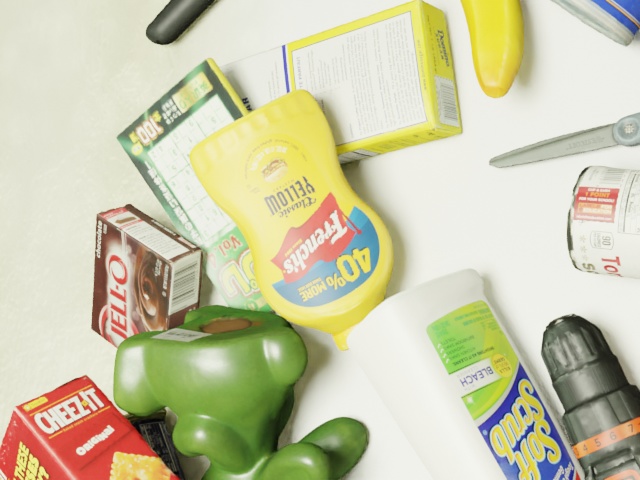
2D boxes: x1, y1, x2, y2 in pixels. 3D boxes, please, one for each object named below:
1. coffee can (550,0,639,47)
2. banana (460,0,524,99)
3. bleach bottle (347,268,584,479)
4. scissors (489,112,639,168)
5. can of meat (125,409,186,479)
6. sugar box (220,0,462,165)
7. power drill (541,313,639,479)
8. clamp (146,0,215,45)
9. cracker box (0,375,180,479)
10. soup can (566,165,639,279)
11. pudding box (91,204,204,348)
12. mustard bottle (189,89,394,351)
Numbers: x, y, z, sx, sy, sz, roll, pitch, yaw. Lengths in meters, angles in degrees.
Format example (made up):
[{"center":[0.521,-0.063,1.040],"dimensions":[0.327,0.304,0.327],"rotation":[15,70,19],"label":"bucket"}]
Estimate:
[{"center":[0.185,-0.203,0.640],"dimensions":[0.103,0.102,0.140],"rotation":[42,106,29],"label":"coffee can"},{"center":[0.093,-0.179,0.723],"dimensions":[0.069,0.037,0.198],"rotation":[-27,65,-8],"label":"banana"},{"center":[0.121,0.142,0.653],"dimensions":[0.251,0.102,0.068],"rotation":[57,134,17],"label":"bleach bottle"},{"center":[0.207,-0.054,0.659],"dimensions":[0.202,0.016,0.096],"rotation":[-29,69,27],"label":"scissors"},{"center":[-0.154,0.191,0.838],"dimensions":[0.102,0.057,0.084],"rotation":[-31,71,27],"label":"can of meat"},{"center":[0.010,-0.102,0.774],"dimensions":[0.177,0.048,0.093],"rotation":[-12,81,34],"label":"sugar box"},{"center":[0.230,0.098,0.597],"dimensions":[0.188,0.057,0.184],"rotation":[-33,72,32],"label":"power drill"},{"center":[-0.059,-0.238,0.840],"dimensions":[0.210,0.036,0.164],"rotation":[4,87,33],"label":"clamp"},{"center":[-0.139,0.225,0.735],"dimensions":[0.214,0.071,0.164],"rotation":[44,130,19],"label":"cracker box"},{"center":[0.204,-0.009,0.624],"dimensions":[0.102,0.068,0.068],"rotation":[7,88,34],"label":"soup can"},{"center":[-0.136,0.041,0.832],"dimensions":[0.090,0.039,0.113],"rotation":[29,123,31],"label":"pudding box"},{"center":[-0.005,0.001,0.730],"dimensions":[0.096,0.058,0.191],"rotation":[-29,91,-3],"label":"mustard bottle"}]
